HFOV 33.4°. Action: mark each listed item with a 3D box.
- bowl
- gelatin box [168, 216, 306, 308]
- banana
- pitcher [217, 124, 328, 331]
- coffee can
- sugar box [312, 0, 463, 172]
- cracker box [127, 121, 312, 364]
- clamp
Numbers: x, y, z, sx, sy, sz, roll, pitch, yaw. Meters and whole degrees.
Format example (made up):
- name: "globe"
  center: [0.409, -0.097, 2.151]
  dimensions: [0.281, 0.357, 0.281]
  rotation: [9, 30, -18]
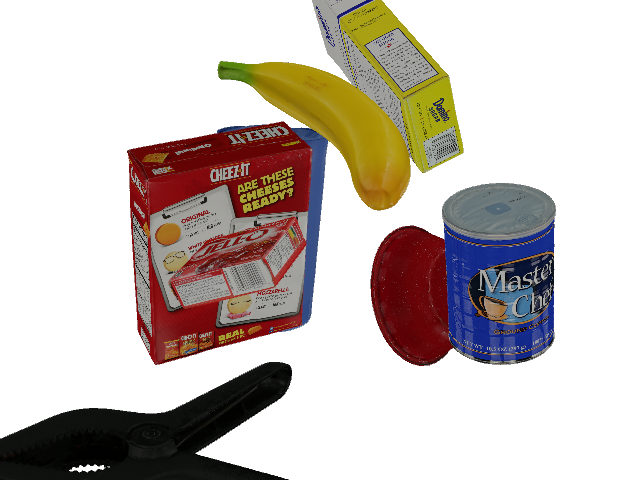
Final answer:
- name: "bowl"
  center: [0.129, 0.059, 1.202]
  dimensions: [0.055, 0.162, 0.161]
  rotation: [-12, -8, 43]
- name: "gelatin box"
  center: [-0.064, 0.017, 0.836]
  dimensions: [0.089, 0.030, 0.073]
  rotation: [-14, 20, 27]
- name: "banana"
  center: [0.009, -0.069, 0.658]
  dimensions: [0.069, 0.037, 0.198]
  rotation: [-19, 36, -25]
- name: "pitcher"
  center: [-0.060, -0.015, 1.282]
  dimensions: [0.145, 0.243, 0.148]
  rotation: [13, 17, 37]
- name: "coffee can"
  center: [0.169, 0.030, 1.005]
  dimensions: [0.103, 0.140, 0.103]
  rotation: [-5, 28, 3]
- name: "sugar box"
  center: [0.051, -0.145, 0.871]
  dimensions: [0.048, 0.176, 0.093]
  rotation: [-26, -38, -4]
- name: "cracker box"
  center: [-0.098, 0.002, 1.041]
  dimensions: [0.164, 0.214, 0.072]
  rotation: [-13, 37, -23]
- name: "clamp"
  center: [-0.090, 0.116, 0.591]
  dimensions: [0.209, 0.036, 0.164]
  rotation: [-1, 22, -11]
